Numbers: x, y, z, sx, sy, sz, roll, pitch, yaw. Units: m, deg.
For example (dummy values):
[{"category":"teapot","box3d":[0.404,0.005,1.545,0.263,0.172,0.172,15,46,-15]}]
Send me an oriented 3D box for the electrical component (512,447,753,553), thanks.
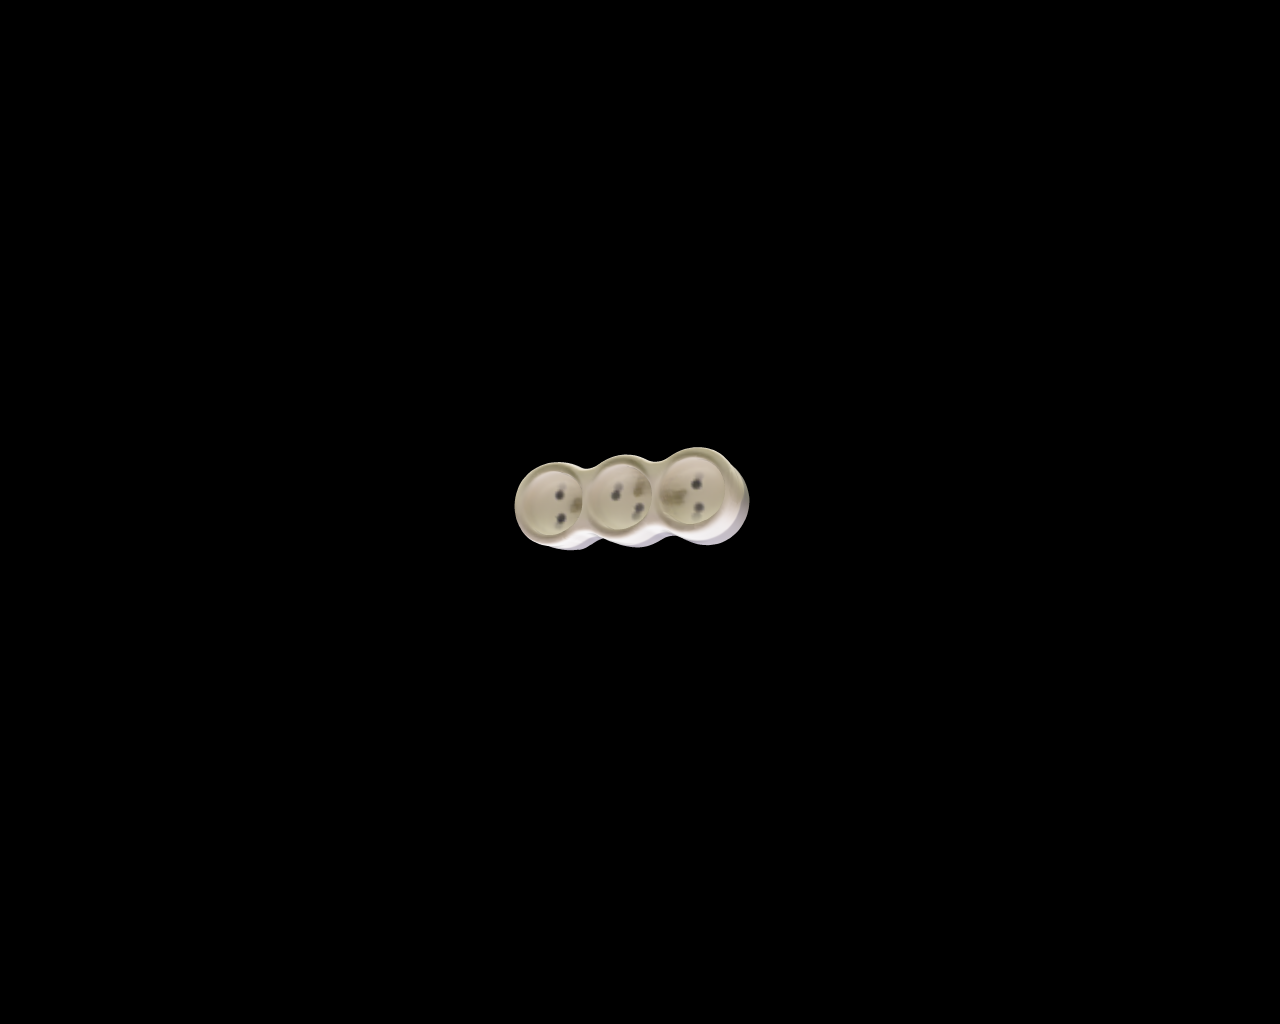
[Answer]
[{"category":"electrical component","box3d":[0.001,-0.003,0.650,0.138,0.052,0.073,-4,-11,20]}]
